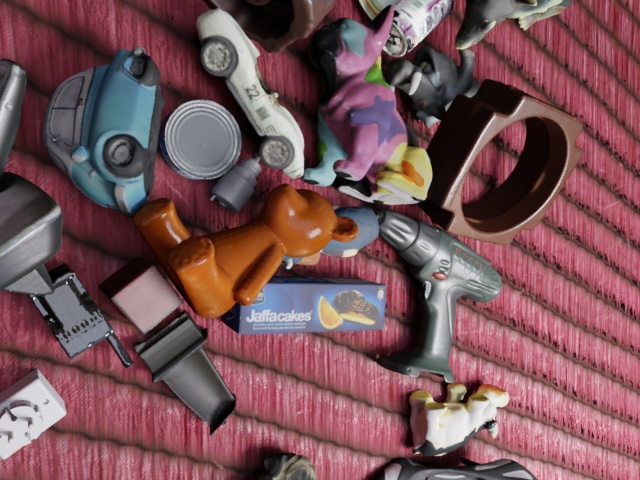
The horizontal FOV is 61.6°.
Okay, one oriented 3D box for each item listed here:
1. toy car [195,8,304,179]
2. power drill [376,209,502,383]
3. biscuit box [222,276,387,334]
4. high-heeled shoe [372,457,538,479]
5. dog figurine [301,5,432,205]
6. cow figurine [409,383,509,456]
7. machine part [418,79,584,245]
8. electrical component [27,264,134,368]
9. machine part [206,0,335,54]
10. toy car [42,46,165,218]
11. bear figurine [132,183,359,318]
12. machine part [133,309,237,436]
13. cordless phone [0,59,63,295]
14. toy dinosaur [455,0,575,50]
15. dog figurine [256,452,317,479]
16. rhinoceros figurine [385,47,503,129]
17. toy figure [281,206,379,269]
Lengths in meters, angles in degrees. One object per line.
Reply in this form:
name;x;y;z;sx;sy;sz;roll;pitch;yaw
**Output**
toy car;-0.071;-0.158;0.597;0.056;0.073;0.201;-29;109;8
power drill;0.143;0.084;0.746;0.232;0.086;0.207;19;77;-28
biscuit box;-0.016;0.078;0.659;0.202;0.059;0.062;3;92;-29
high-heeled shoe;0.182;0.356;0.740;0.249;0.145;0.086;-9;96;-30
dog figurine;0.065;-0.166;0.664;0.191;0.108;0.219;14;84;-27
cow figurine;0.209;0.266;0.793;0.167;0.068;0.098;-1;99;-26
machine part;0.241;-0.101;0.735;0.201;0.087;0.201;10;118;-33
electrical component;-0.237;0.084;0.531;0.048;0.075;0.119;-32;111;-25
machine part;-0.067;-0.278;0.548;0.179;0.179;0.056;45;69;-24
toy car;-0.210;-0.106;0.518;0.103;0.109;0.161;5;82;-12
bear figurine;-0.066;-0.009;0.553;0.196;0.120;0.131;-34;138;-16
machine part;-0.142;0.152;0.608;0.084;0.039;0.138;-37;108;-27
cordless phone;-0.265;-0.055;0.454;0.088;0.147;0.184;11;100;-49
toy dinosaur;0.324;-0.372;0.744;0.405;0.192;0.131;-24;106;-25
dog figurine;-0.104;0.317;0.618;0.172;0.121;0.190;41;60;-28
rhinoceros figurine;0.172;-0.203;0.744;0.190;0.073;0.112;21;94;-30
toy figure;0.000;-0.001;0.664;0.154;0.064;0.057;-16;139;-22
